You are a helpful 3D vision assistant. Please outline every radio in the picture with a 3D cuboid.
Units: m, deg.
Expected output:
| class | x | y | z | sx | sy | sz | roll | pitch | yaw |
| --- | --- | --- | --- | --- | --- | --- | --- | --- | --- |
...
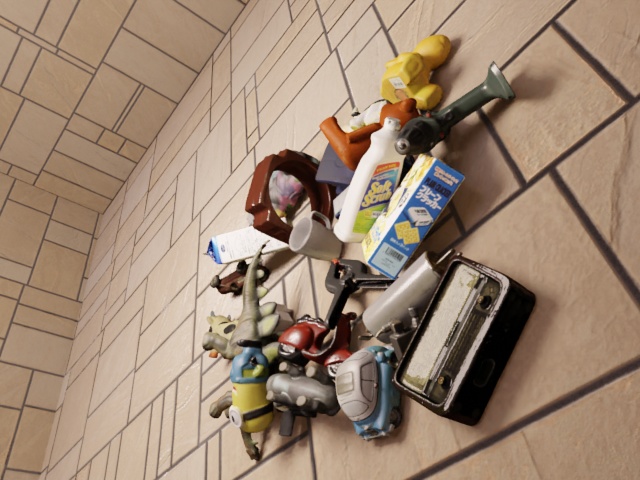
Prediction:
| class | x | y | z | sx | sy | sz | roll | pitch | yaw |
| --- | --- | --- | --- | --- | --- | --- | --- | --- | --- |
| radio | 0.213 | 0.148 | 0.802 | 0.131 | 0.073 | 0.229 | 25 | 90 | 59 |

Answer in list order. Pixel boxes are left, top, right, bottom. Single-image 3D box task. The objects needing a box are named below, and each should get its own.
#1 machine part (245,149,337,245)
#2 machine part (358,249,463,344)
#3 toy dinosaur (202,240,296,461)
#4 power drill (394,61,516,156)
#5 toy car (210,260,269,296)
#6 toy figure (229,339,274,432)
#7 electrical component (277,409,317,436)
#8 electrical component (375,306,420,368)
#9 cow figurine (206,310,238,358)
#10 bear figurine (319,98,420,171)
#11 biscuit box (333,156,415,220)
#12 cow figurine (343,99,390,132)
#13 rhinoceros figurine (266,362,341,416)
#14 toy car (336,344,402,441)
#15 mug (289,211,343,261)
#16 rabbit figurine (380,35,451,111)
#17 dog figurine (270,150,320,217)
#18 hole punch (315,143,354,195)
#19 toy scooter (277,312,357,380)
| class | x | y | z | sx | sy | sz | roll | pitch | yaw |
| --- | --- | --- | --- | --- | --- | --- | --- | --- | --- |
| machine part | -0.068 | -0.096 | 1.280 | 0.087 | 0.201 | 0.201 | -18 | 54 | 53 |
| machine part | 0.153 | 0.100 | 0.921 | 0.243 | 0.079 | 0.079 | -50 | 34 | 26 |
| toy dinosaur | -0.149 | 0.239 | 1.180 | 0.199 | 0.105 | 0.471 | -11 | 80 | 22 |
| power drill | 0.240 | -0.223 | 0.956 | 0.207 | 0.086 | 0.232 | -38 | -1 | 24 |
| toy car | -0.220 | 0.108 | 1.468 | 0.202 | 0.089 | 0.053 | -26 | 47 | 44 |
| toy figure | -0.135 | 0.289 | 1.067 | 0.082 | 0.089 | 0.180 | 56 | -145 | -78 |
| electrical component | -0.044 | 0.330 | 1.069 | 0.075 | 0.047 | 0.119 | -15 | 56 | 39 |
| electrical component | 0.141 | 0.168 | 0.881 | 0.078 | 0.102 | 0.045 | -30 | 9 | -18 |
| cow figurine | -0.247 | 0.248 | 1.411 | 0.195 | 0.085 | 0.127 | -19 | 59 | 53 |
| bear figurine | 0.118 | -0.240 | 1.140 | 0.196 | 0.120 | 0.132 | -39 | 58 | 16 |
| biscuit box | 0.116 | -0.113 | 1.152 | 0.202 | 0.062 | 0.059 | -41 | 37 | 32 |
| cow figurine | 0.120 | -0.287 | 1.269 | 0.167 | 0.068 | 0.098 | 4 | 65 | 54 |
| rhinoceros figurine | -0.034 | 0.275 | 0.979 | 0.190 | 0.112 | 0.073 | -14 | 52 | 50 |
| toy car | 0.075 | 0.249 | 0.910 | 0.109 | 0.103 | 0.162 | -32 | 41 | 43 |
| mug | -0.002 | -0.004 | 1.206 | 0.081 | 0.107 | 0.109 | -25 | 45 | 46 |
| rabbit figurine | 0.217 | -0.369 | 1.171 | 0.173 | 0.122 | 0.162 | -54 | 20 | -11 |
| dog figurine | -0.092 | -0.113 | 1.428 | 0.192 | 0.108 | 0.219 | -4 | 69 | 52 |
| hole punch | 0.062 | -0.170 | 1.255 | 0.116 | 0.092 | 0.142 | 0 | 64 | 52 |
| toy scooter | 0.007 | 0.193 | 1.057 | 0.184 | 0.075 | 0.135 | 12 | 70 | 35 |
